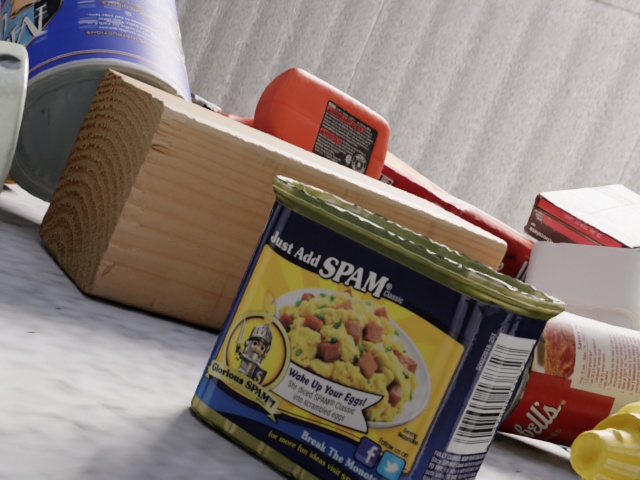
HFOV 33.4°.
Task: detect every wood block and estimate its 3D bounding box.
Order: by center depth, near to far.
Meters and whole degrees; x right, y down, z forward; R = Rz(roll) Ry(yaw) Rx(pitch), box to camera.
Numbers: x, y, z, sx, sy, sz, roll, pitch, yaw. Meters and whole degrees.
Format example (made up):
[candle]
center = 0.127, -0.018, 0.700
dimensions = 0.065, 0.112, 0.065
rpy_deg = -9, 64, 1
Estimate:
[wood block]
center = -0.021, 0.000, 0.536
dimensions = 0.205, 0.091, 0.090
rpy_deg = 20, 8, -33

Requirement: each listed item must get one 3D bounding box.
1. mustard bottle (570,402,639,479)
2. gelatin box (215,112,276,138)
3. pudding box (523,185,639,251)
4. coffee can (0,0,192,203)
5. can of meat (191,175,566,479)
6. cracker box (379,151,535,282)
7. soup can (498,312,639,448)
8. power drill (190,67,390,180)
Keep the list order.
[mustard bottle]
center = 0.178, 0.110, 0.466
dimensions = 0.191, 0.058, 0.096
rpy_deg = 19, 8, -34
[gelatin box]
center = -0.046, -0.019, 0.615
dimensions = 0.073, 0.089, 0.030
rpy_deg = 23, 20, -4
[pudding box]
center = 0.225, -0.005, 0.808
dimensions = 0.113, 0.039, 0.090
rpy_deg = -9, 34, -39
[coffee can]
center = -0.126, -0.100, 0.594
dimensions = 0.102, 0.103, 0.140
rpy_deg = 20, 39, -33
[can of meat]
center = 0.015, 0.037, 0.351
dimensions = 0.102, 0.084, 0.057
rpy_deg = 26, 6, 31
[cracker box]
center = 0.064, -0.020, 0.824
dimensions = 0.164, 0.072, 0.214
rpy_deg = 23, 10, -47
[soup can]
center = 0.130, 0.071, 0.538
dimensions = 0.102, 0.068, 0.068
rpy_deg = 15, 8, -18
[power drill]
center = -0.062, -0.077, 0.706
dimensions = 0.184, 0.057, 0.188
rpy_deg = 23, -9, -42
